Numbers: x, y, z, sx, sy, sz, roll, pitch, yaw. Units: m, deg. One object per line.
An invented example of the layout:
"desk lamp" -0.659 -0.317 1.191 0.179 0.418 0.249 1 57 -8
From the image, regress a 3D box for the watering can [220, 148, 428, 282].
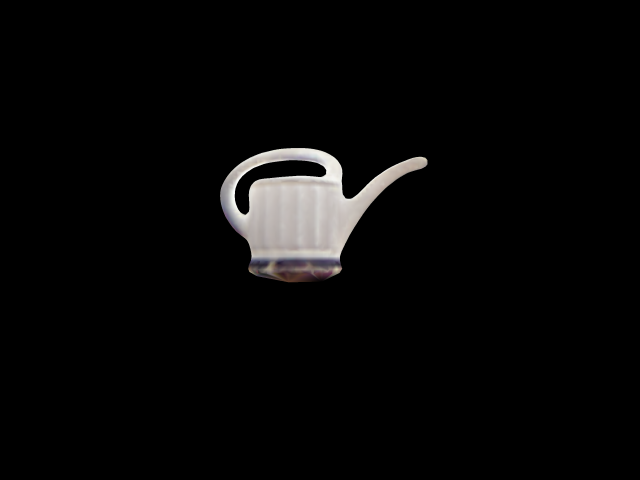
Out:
"watering can" 0.003 -0.043 0.850 0.347 0.225 0.104 0 -4 7
